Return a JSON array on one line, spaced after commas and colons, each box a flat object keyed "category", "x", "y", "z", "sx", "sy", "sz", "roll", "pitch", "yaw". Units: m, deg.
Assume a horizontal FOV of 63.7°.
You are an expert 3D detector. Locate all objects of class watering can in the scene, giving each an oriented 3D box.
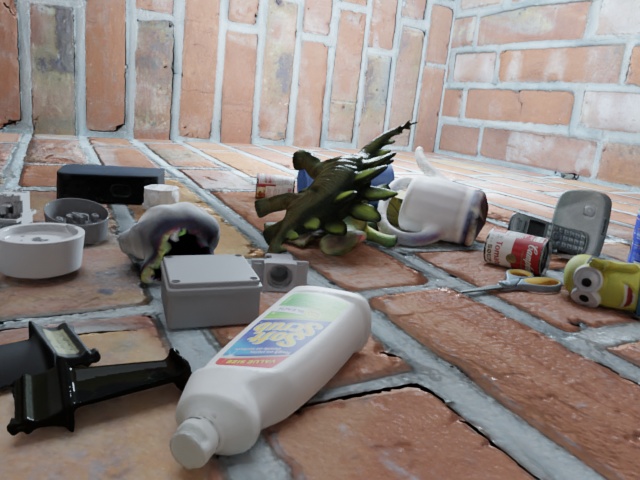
[{"category": "watering can", "x": 0.258, "y": -0.098, "z": 1.129, "sx": 0.225, "sy": 0.101, "sz": 0.355, "roll": 16, "pitch": 45, "yaw": 17}]

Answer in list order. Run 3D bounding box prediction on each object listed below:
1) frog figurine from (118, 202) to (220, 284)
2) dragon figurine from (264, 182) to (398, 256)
[{"category": "frog figurine", "x": -0.227, "y": -0.011, "z": 0.763, "sx": 0.138, "sy": 0.120, "sz": 0.162, "roll": -23, "pitch": 37, "yaw": -24}, {"category": "dragon figurine", "x": 0.003, "y": -0.052, "z": 1.036, "sx": 0.244, "sy": 0.120, "sz": 0.414, "roll": -10, "pitch": 19, "yaw": -22}]
